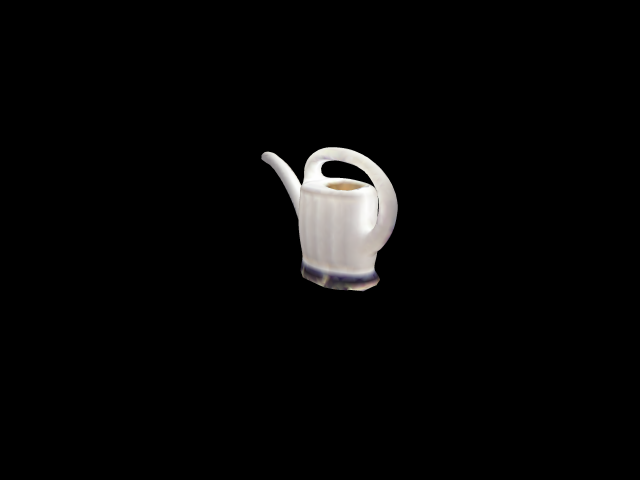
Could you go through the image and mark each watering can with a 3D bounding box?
[{"bbox_3d":[0.003,-0.043,0.850,0.104,0.222,0.350,-8,16,-34],"label":"watering can"}]
